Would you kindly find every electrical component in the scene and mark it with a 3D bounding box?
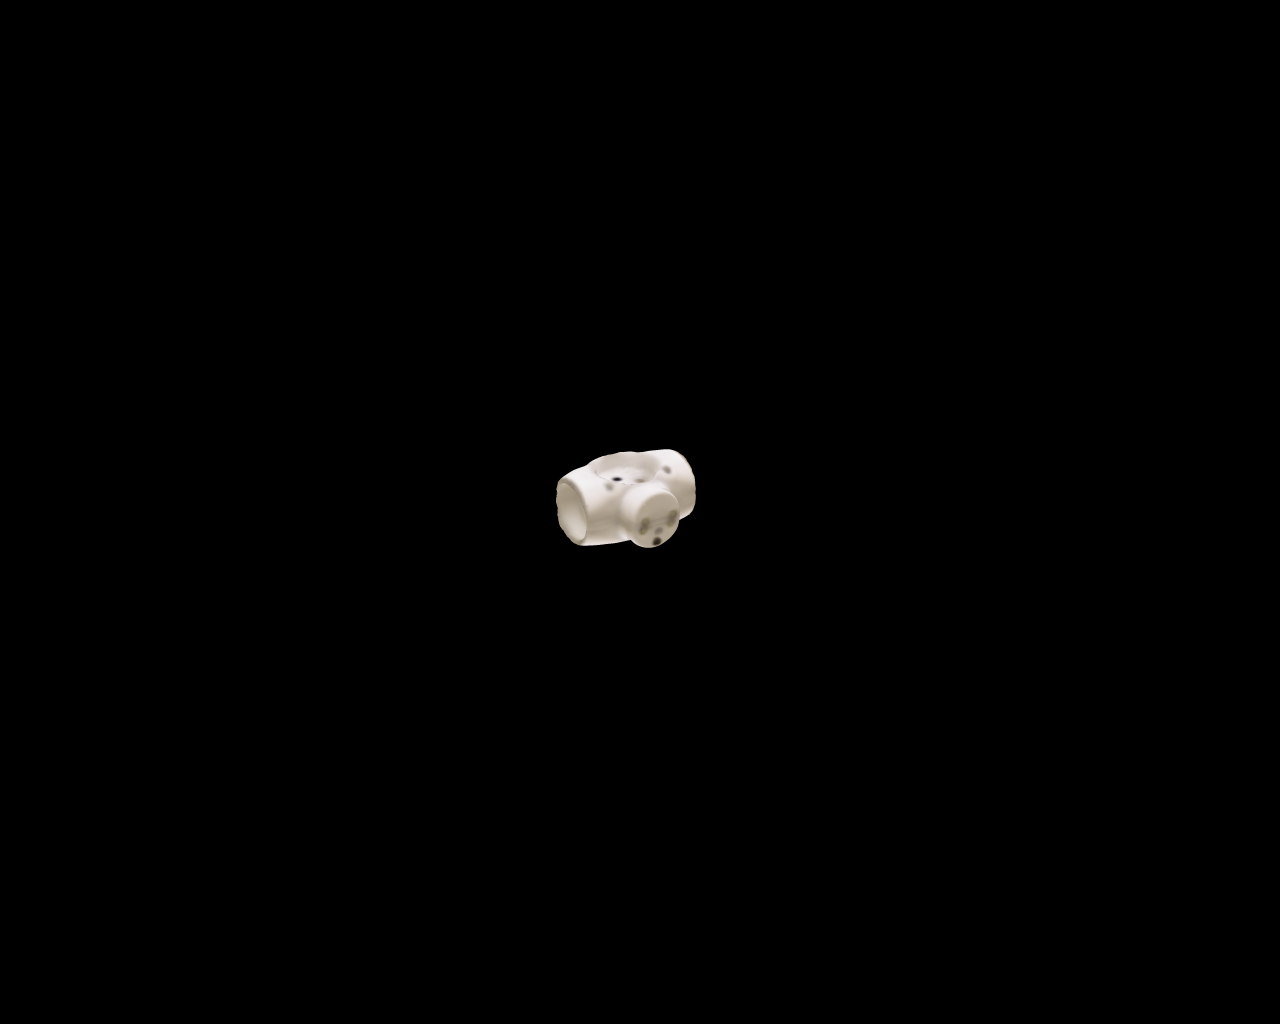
[{"bbox_3d":[0.001,-0.003,0.650,0.077,0.044,0.079,-16,32,-27],"label":"electrical component"}]
